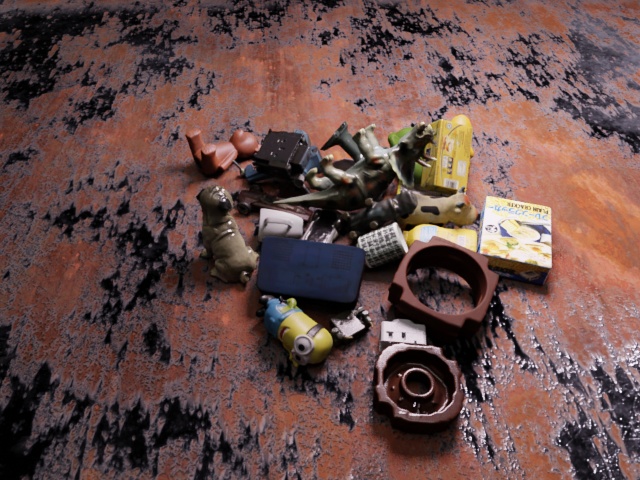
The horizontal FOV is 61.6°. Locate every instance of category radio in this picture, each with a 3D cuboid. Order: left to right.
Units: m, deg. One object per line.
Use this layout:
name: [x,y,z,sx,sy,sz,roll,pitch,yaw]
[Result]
radio: [-0.020,0.072,1.174,0.230,0.073,0.131,7,71,8]

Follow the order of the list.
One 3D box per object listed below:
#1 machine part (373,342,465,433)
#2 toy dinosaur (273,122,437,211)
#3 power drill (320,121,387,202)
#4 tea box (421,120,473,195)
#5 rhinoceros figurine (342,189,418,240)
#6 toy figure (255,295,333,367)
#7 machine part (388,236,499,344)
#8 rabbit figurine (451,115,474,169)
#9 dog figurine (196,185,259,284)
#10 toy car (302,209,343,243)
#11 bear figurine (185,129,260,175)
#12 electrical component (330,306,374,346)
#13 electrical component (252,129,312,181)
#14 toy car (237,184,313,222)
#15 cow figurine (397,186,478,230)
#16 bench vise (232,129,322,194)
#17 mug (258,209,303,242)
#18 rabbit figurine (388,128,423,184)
machine part: [0.183,0.277,1.011,0.179,0.056,0.179,1,46,-1]
toy dinosaur: [0.098,-0.148,1.313,0.405,0.131,0.192,-38,90,9]
power drill: [0.105,-0.209,1.434,0.207,0.086,0.232,36,44,-5]
tea box: [0.318,-0.205,1.347,0.098,0.068,0.169,11,83,-20]
rhinoceros figurine: [0.144,-0.059,1.282,0.112,0.190,0.073,0,69,-51]
toy figure: [-0.052,0.177,1.093,0.089,0.082,0.180,-31,50,-26]
machine part: [0.260,0.104,1.147,0.202,0.087,0.201,23,55,15]
rabbit figurine: [0.363,-0.250,1.462,0.122,0.173,0.162,14,42,8]
dog figurine: [-0.208,-0.012,1.204,0.121,0.190,0.173,-35,56,-30]
toy car: [-0.003,-0.004,1.294,0.074,0.056,0.202,20,49,10]
bear figurine: [-0.258,-0.265,1.506,0.196,0.131,0.120,-30,59,-20]
electrical component: [0.064,0.177,1.117,0.102,0.045,0.078,-20,50,-19]
electrical component: [-0.089,-0.215,1.356,0.134,0.058,0.115,14,69,24]
toy car: [-0.118,-0.092,1.384,0.202,0.053,0.089,15,44,16]
cow figurine: [0.287,-0.074,1.314,0.195,0.127,0.085,10,51,12]
bench vise: [-0.107,-0.200,1.454,0.241,0.128,0.224,-16,54,12]
mug: [-0.093,-0.036,1.292,0.107,0.109,0.081,4,72,-9]
rabbit figurine: [0.241,-0.224,1.418,0.159,0.121,0.170,20,41,-17]
